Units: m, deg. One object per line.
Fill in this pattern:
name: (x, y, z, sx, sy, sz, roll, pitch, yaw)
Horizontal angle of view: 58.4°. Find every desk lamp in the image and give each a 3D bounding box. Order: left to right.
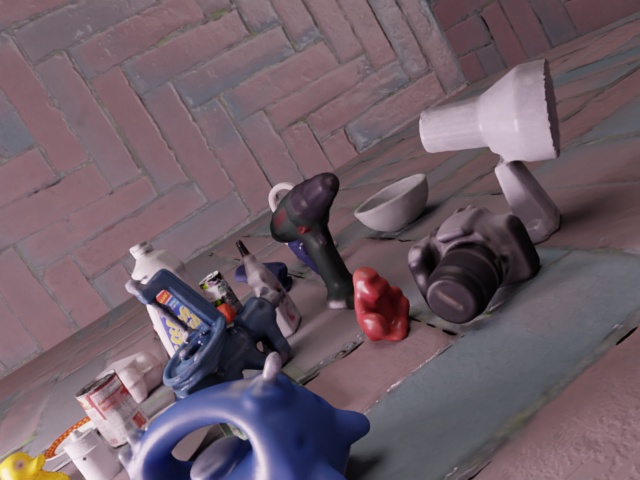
desk lamp: (0.235, -0.100, 0.746, 0.202, 0.214, 0.118, -24, 13, 33)

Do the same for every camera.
camera: (0.157, 0.030, 0.662, 0.142, 0.101, 0.137, -21, 14, 42)

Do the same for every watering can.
watering can: (-0.048, -0.048, 1.342, 0.101, 0.194, 0.173, -28, 11, 12)

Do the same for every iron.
iron: (-0.093, 0.192, 0.490, 0.258, 0.141, 0.119, -27, 11, 21)

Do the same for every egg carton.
egg carton: (-0.369, 0.271, 1.087, 0.150, 0.069, 0.107, -25, 12, 30)

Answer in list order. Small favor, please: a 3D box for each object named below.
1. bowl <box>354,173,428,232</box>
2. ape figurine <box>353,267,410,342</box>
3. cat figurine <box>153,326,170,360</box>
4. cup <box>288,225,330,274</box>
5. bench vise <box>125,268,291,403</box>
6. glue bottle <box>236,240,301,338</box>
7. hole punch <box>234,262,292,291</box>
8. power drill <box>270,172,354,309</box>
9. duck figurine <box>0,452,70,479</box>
bowl: (0.158, -0.065, 1.180, 0.167, 0.075, 0.167, -29, 11, 6)
ape figurine: (0.071, 0.076, 0.713, 0.078, 0.092, 0.076, -36, 12, -27)
cat figurine: (-0.283, 0.169, 1.191, 0.128, 0.118, 0.067, -30, 11, 3)
cup: (-0.008, 0.025, 1.162, 0.091, 0.095, 0.118, -28, 11, 16)
bench vise: (-0.160, 0.117, 0.808, 0.121, 0.220, 0.208, -20, 15, 44)
glue bottle: (-0.091, 0.075, 0.942, 0.037, 0.173, 0.078, -29, 11, 11)
hole punch: (-0.120, 0.079, 1.232, 0.101, 0.091, 0.108, -29, 11, 7)
power drill: (0.008, 0.003, 0.905, 0.076, 0.208, 0.229, -36, 12, -28)
duck figurine: (-0.431, 0.352, 0.832, 0.104, 0.086, 0.077, -30, 11, 2)
